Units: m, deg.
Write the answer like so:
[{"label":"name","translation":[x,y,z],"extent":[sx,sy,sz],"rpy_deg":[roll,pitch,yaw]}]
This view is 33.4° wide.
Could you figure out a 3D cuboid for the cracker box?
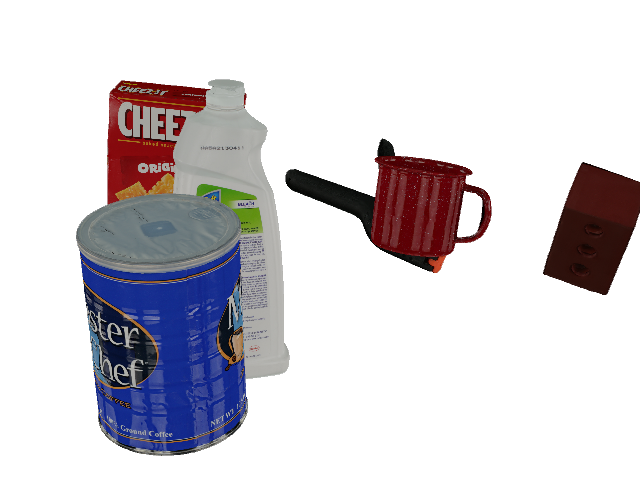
[{"label":"cracker box","translation":[-0.185,-0.085,1.357],"extent":[0.164,0.214,0.072],"rpy_deg":[6,22,2]}]

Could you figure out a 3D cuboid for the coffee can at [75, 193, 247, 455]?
[{"label":"coffee can","translation":[-0.101,0.053,0.698],"extent":[0.103,0.140,0.103],"rpy_deg":[0,26,0]}]

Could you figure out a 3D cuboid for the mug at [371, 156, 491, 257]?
[{"label":"mug","translation":[0.104,-0.030,1.011],"extent":[0.117,0.081,0.093],"rpy_deg":[10,12,15]}]

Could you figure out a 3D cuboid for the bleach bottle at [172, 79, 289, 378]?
[{"label":"bleach bottle","translation":[-0.073,-0.008,0.893],"extent":[0.102,0.251,0.068],"rpy_deg":[-4,21,-17]}]

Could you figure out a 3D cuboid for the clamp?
[{"label":"clamp","translation":[0.067,-0.038,1.267],"extent":[0.164,0.036,0.210],"rpy_deg":[-16,52,-29]}]

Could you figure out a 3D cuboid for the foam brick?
[{"label":"foam brick","translation":[0.206,-0.008,0.804],"extent":[0.053,0.078,0.051],"rpy_deg":[20,50,15]}]
